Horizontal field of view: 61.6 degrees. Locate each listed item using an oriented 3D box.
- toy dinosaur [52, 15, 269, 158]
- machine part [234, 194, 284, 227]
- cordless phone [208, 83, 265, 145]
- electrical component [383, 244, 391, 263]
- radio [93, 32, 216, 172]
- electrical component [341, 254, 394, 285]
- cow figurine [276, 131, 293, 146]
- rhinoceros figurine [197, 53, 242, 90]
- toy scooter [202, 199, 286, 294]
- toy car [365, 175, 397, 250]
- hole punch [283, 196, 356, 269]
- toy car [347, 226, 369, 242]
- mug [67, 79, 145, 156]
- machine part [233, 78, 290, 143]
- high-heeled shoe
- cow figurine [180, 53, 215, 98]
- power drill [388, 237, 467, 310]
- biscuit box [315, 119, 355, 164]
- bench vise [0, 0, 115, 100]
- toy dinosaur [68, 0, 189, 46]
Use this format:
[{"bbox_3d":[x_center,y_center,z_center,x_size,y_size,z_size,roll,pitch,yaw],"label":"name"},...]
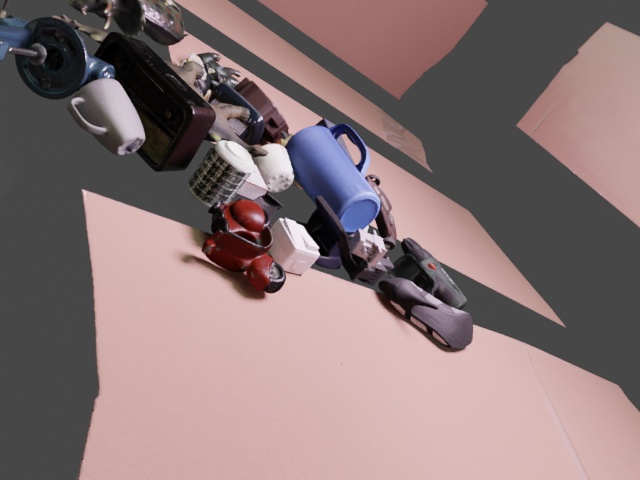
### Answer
[{"bbox_3d":[-0.303,-0.300,1.073,0.471,0.105,0.198,36,25,1],"label":"toy dinosaur"},{"bbox_3d":[-0.116,-0.051,0.982,0.084,0.039,0.139,36,23,3],"label":"machine part"},{"bbox_3d":[-0.186,-0.278,1.264,0.146,0.088,0.184,42,5,6],"label":"cordless phone"},{"bbox_3d":[0.123,0.030,1.211,0.078,0.045,0.102,16,13,17],"label":"electrical component"},{"bbox_3d":[-0.295,-0.235,0.916,0.230,0.131,0.073,44,20,10],"label":"radio"},{"bbox_3d":[0.099,0.052,1.116,0.119,0.047,0.075,13,34,-49],"label":"electrical component"},{"bbox_3d":[-0.048,-0.201,1.319,0.127,0.085,0.195,49,25,6],"label":"cow figurine"},{"bbox_3d":[-0.258,-0.420,1.409,0.190,0.073,0.112,44,21,10],"label":"rhinoceros figurine"},{"bbox_3d":[-0.129,-0.002,0.823,0.135,0.075,0.184,20,34,-40],"label":"toy scooter"},{"bbox_3d":[0.142,-0.064,1.238,0.201,0.053,0.089,67,20,-43],"label":"toy car"},{"bbox_3d":[-0.002,-0.003,1.032,0.142,0.092,0.115,51,-9,37],"label":"hole punch"},{"bbox_3d":[0.075,-0.042,1.217,0.074,0.056,0.202,15,22,3],"label":"toy car"},{"bbox_3d":[-0.331,-0.187,0.840,0.107,0.081,0.109,53,22,5],"label":"mug"},{"bbox_3d":[-0.146,-0.309,1.315,0.179,0.056,0.179,48,-6,7],"label":"machine part"},{"bbox_3d":[0.225,0.156,1.136,0.145,0.086,0.248,19,-18,43],"label":"high-heeled shoe"},{"bbox_3d":[-0.298,-0.397,1.307,0.098,0.068,0.167,39,24,-19],"label":"cow figurine"},{"bbox_3d":[0.235,0.079,1.257,0.232,0.086,0.207,53,16,21],"label":"power drill"},{"bbox_3d":[0.037,-0.198,1.298,0.062,0.059,0.203,18,43,-49],"label":"biscuit box"},{"bbox_3d":[-0.443,-0.294,0.813,0.223,0.129,0.240,38,17,-1],"label":"bench vise"},{"bbox_3d":[-0.425,-0.560,1.364,0.404,0.131,0.192,8,51,-60],"label":"toy dinosaur"}]
